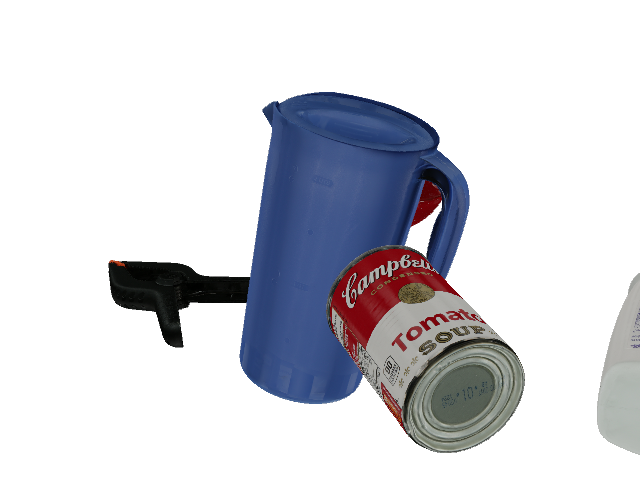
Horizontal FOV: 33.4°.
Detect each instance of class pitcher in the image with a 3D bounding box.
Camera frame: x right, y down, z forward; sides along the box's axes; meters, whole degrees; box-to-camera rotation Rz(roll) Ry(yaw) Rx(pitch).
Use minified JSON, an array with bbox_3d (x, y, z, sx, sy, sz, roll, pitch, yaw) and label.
[{"bbox_3d":[0.015,0.012,0.871,0.144,0.243,0.149,4,25,-18],"label":"pitcher"}]

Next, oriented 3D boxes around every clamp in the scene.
[{"bbox_3d":[-0.153,0.056,1.087,0.210,0.036,0.164,11,21,34],"label":"clamp"}]

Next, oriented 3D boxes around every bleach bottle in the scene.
[{"bbox_3d":[0.261,0.069,0.753,0.103,0.068,0.250,11,22,19],"label":"bleach bottle"}]

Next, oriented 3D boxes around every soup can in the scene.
[{"bbox_3d":[0.052,0.055,0.559,0.068,0.068,0.102,0,26,-24],"label":"soup can"}]

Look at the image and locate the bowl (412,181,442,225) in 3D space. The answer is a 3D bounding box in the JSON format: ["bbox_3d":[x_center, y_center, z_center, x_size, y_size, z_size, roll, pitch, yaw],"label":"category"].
[{"bbox_3d":[0.067,-0.054,1.205,0.162,0.055,0.162,7,26,-3],"label":"bowl"}]
